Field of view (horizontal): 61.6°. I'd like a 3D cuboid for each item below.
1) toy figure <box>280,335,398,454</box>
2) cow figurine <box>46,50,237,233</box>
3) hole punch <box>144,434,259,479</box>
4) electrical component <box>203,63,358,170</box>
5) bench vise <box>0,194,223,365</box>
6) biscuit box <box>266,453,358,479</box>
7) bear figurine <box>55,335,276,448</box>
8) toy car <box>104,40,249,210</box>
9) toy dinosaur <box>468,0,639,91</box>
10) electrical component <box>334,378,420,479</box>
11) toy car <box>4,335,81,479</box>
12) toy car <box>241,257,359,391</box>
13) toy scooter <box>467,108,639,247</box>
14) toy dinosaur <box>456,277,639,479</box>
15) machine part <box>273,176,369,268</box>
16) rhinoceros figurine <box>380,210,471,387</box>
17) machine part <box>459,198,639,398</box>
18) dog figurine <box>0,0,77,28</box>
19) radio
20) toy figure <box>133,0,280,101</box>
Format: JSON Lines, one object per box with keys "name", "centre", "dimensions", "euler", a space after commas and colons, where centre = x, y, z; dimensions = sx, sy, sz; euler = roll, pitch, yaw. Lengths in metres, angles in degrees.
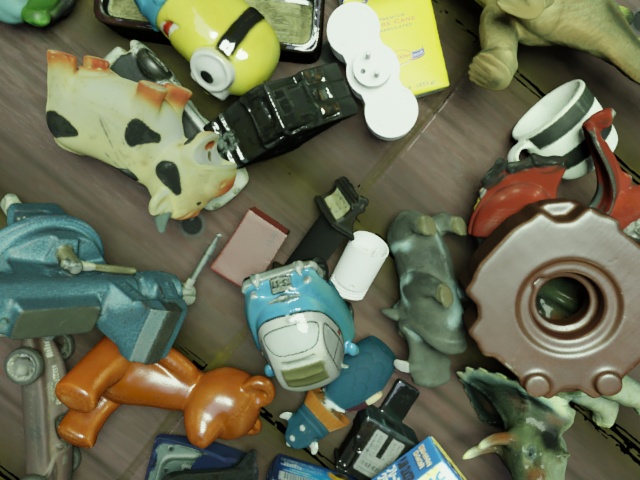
{"name": "toy figure", "centre": [0.022, 0.176, 0.605], "dimensions": [0.154, 0.064, 0.057], "euler": [-47, 130, 7]}
{"name": "cow figurine", "centre": [-0.171, -0.091, 0.514], "dimensions": [0.195, 0.085, 0.127], "euler": [23, 111, 8]}
{"name": "hole punch", "centre": [-0.144, 0.288, 0.609], "dimensions": [0.115, 0.092, 0.142], "euler": [14, 92, -32]}
{"name": "electrical component", "centre": [-0.031, -0.125, 0.543], "dimensions": [0.134, 0.115, 0.058], "euler": [-28, 98, -40]}
{"name": "bench vise", "centre": [-0.244, 0.022, 0.538], "dimensions": [0.241, 0.223, 0.128], "euler": [39, 122, 32]}
{"name": "biscuit box", "centre": [0.032, 0.313, 0.615], "dimensions": [0.203, 0.059, 0.062], "euler": [18, 94, -2]}
{"name": "bear figurine", "centre": [-0.158, 0.177, 0.574], "dimensions": [0.196, 0.132, 0.120], "euler": [27, 131, 2]}
{"name": "toy car", "centre": [-0.160, -0.122, 0.583], "dimensions": [0.073, 0.056, 0.201], "euler": [-39, 93, 10]}
{"name": "toy dinosaur", "centre": [0.201, -0.243, 0.511], "dimensions": [0.471, 0.105, 0.198], "euler": [42, 60, 0]}
{"name": "electrical component", "centre": [0.076, 0.222, 0.615], "dimensions": [0.075, 0.048, 0.119], "euler": [35, 95, -3]}
{"name": "toy car", "centre": [-0.297, 0.191, 0.589], "dimensions": [0.053, 0.089, 0.202], "euler": [0, 93, 2]}
{"name": "toy car", "centre": [-0.016, 0.096, 0.545], "dimensions": [0.109, 0.161, 0.103], "euler": [-15, 50, 2]}
{"name": "toy scooter", "centre": [0.234, -0.052, 0.521], "dimensions": [0.184, 0.075, 0.135], "euler": [-6, 104, 20]}
{"name": "toy dinosaur", "centre": [0.270, 0.083, 0.577], "dimensions": [0.192, 0.131, 0.404], "euler": [15, 88, -2]}
{"name": "machine part", "centre": [-0.001, -0.002, 0.589], "dimensions": [0.039, 0.084, 0.139], "euler": [27, 105, -33]}
{"name": "rhinoceros figurine", "centre": [0.111, 0.060, 0.573], "dimensions": [0.073, 0.112, 0.190], "euler": [-1, 80, -40]}
{"name": "machine part", "centre": [0.216, 0.053, 0.480], "dimensions": [0.179, 0.056, 0.179], "euler": [2, 100, 11]}
{"name": "dog figurine", "centre": [-0.247, -0.311, 0.484], "dimensions": [0.219, 0.108, 0.191], "euler": [-2, 95, 43]}
{"name": "radio", "centre": [-0.105, -0.268, 0.561], "dimensions": [0.230, 0.073, 0.131], "euler": [8, 96, -2]}
{"name": "toy figure", "centre": [-0.112, -0.212, 0.491], "dimensions": [0.089, 0.082, 0.180], "euler": [-36, 92, 6]}
